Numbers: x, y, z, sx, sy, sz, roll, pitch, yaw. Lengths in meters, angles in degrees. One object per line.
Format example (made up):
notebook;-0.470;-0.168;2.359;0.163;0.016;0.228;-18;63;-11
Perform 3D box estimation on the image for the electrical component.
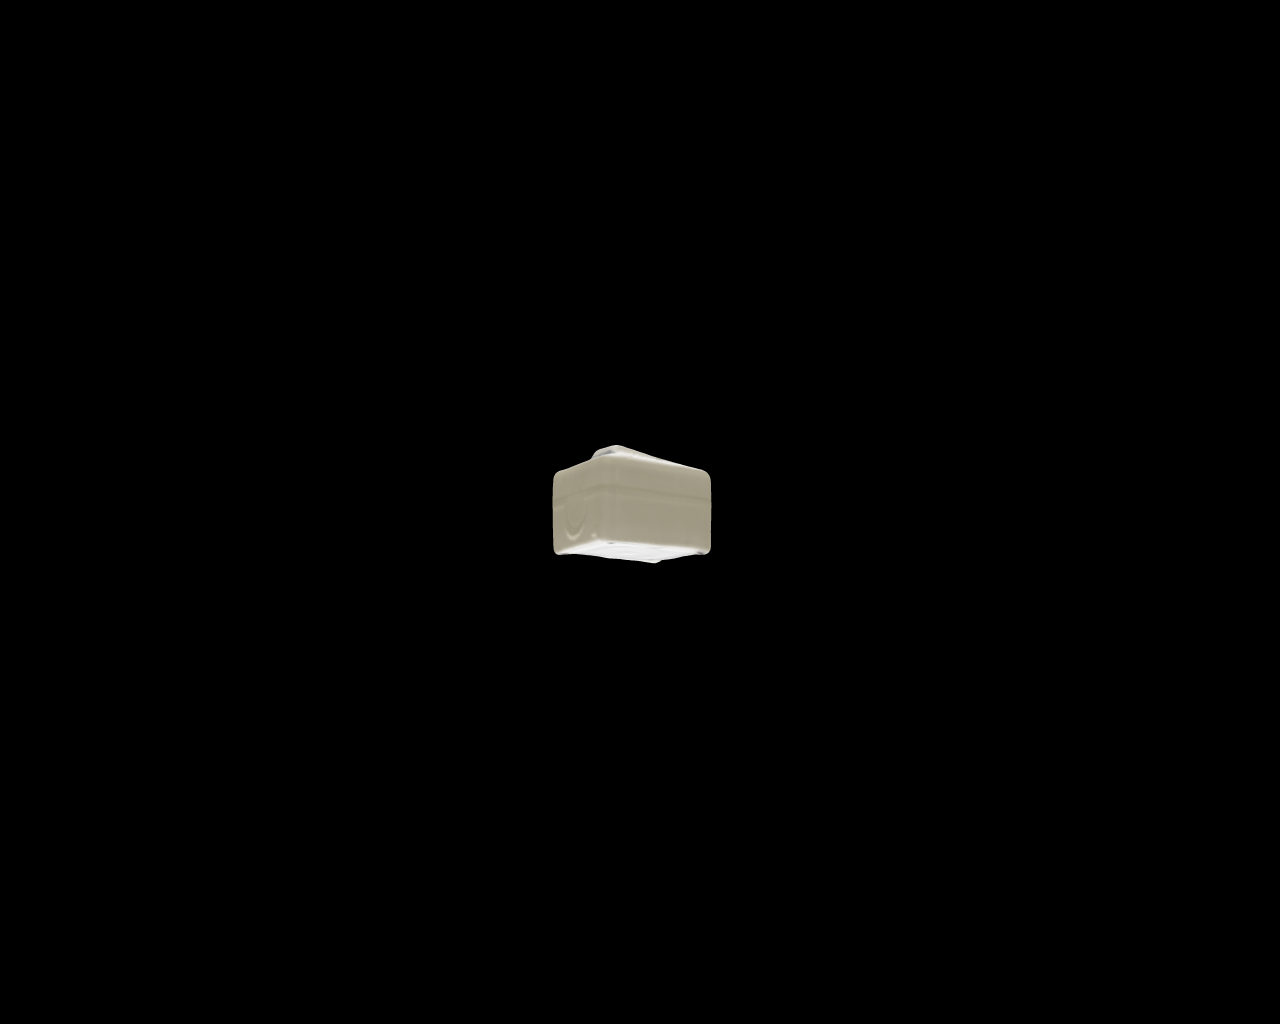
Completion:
electrical component;0.001;-0.003;0.650;0.096;0.061;0.061;8;-14;-35
